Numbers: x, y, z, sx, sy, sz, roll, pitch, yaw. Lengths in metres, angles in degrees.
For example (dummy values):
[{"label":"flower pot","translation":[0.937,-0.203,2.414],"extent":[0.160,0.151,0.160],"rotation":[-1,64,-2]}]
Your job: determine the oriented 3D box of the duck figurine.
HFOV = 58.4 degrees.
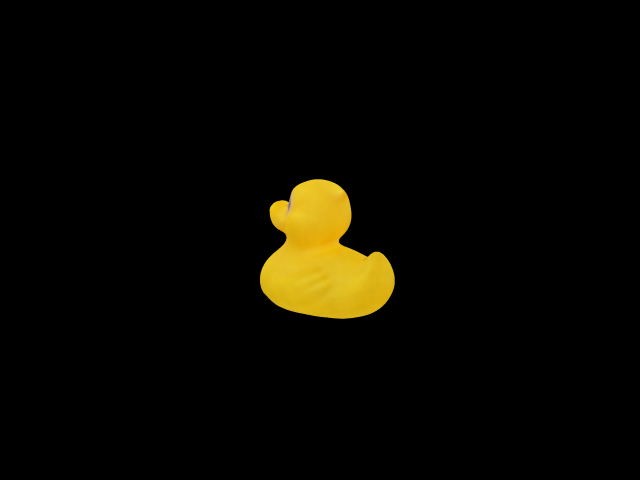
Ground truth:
[{"label":"duck figurine","translation":[0.004,0.001,0.400],"extent":[0.104,0.086,0.078],"rotation":[13,22,36]}]
